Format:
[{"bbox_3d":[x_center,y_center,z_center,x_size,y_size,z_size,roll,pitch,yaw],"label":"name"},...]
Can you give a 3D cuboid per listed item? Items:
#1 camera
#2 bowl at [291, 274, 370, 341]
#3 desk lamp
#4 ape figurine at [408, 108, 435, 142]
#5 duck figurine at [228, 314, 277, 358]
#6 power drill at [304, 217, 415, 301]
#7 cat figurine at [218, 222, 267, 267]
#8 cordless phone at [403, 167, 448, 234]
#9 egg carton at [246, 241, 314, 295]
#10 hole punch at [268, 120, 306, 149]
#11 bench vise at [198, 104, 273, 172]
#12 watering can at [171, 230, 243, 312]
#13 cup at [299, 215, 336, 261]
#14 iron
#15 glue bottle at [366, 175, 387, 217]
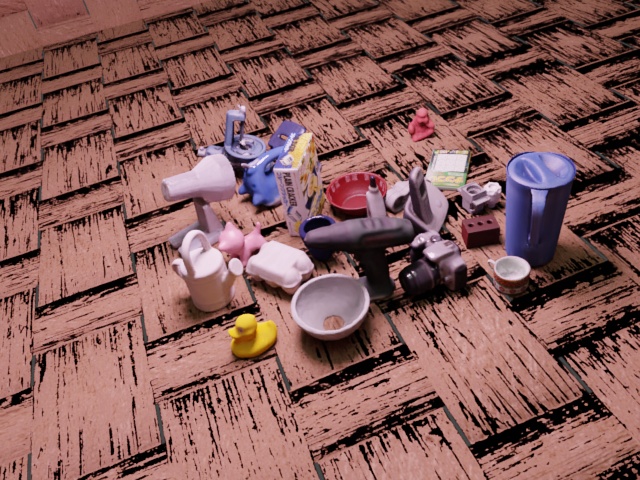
[{"bbox_3d":[0.234,0.053,1.260,0.137,0.101,0.142,-24,43,-15],"label":"camera"},{"bbox_3d":[0.026,0.154,1.211,0.167,0.075,0.167,-6,41,6],"label":"bowl"},{"bbox_3d":[-0.305,-0.093,1.455,0.204,0.214,0.117,-34,46,-23],"label":"desk lamp"},{"bbox_3d":[0.302,-0.349,1.701,0.077,0.092,0.076,11,46,23],"label":"ape figurine"},{"bbox_3d":[-0.144,0.190,1.200,0.105,0.086,0.077,-22,42,-13],"label":"duck figurine"},{"bbox_3d":[0.091,0.038,1.225,0.229,0.209,0.075,-16,41,-5],"label":"power drill"},{"bbox_3d":[-0.192,0.001,1.397,0.128,0.118,0.067,-29,44,-19],"label":"cat figurine"},{"bbox_3d":[0.252,-0.113,1.377,0.094,0.185,0.148,8,45,21],"label":"cordless phone"},{"bbox_3d":[-0.093,0.063,1.343,0.149,0.069,0.107,18,49,29],"label":"egg carton"},{"bbox_3d":[-0.097,-0.297,1.731,0.108,0.091,0.101,28,54,36],"label":"hole punch"},{"bbox_3d":[-0.253,-0.273,1.640,0.207,0.220,0.121,-16,41,-5],"label":"bench vise"},{"bbox_3d":[-0.255,0.061,1.286,0.172,0.194,0.101,-9,41,3],"label":"watering can"},{"bbox_3d":[0.013,0.005,1.366,0.117,0.095,0.092,16,48,27],"label":"cup"},{"bbox_3d":[-0.107,-0.203,1.589,0.259,0.142,0.118,-33,46,-23],"label":"iron"},{"bbox_3d":[0.133,-0.084,1.380,0.037,0.173,0.078,-17,42,-7],"label":"glue bottle"}]
